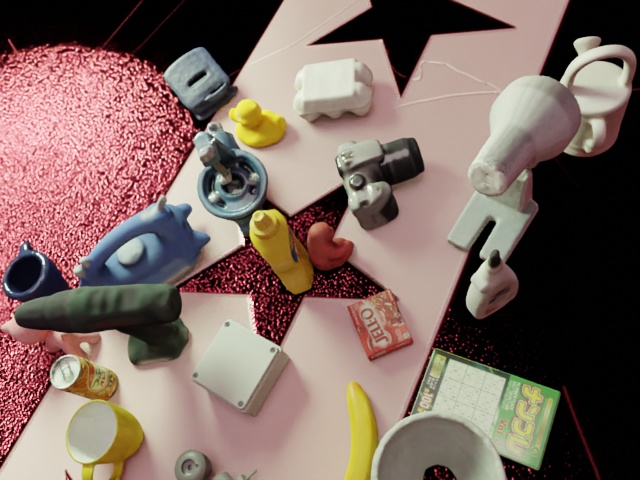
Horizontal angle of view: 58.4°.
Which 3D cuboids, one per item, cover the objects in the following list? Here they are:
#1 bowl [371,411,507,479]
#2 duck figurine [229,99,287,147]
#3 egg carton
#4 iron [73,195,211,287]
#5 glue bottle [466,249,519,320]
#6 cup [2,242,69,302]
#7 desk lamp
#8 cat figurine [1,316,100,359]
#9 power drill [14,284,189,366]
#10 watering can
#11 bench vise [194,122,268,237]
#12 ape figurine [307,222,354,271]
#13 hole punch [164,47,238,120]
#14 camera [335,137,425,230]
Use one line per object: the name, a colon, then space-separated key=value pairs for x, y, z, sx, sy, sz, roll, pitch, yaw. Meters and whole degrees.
bowl: x=0.152 y=0.310 z=0.735 sx=0.167 sy=0.075 sz=0.167 roll=-6 pitch=63 yaw=13
duck figurine: x=-0.119 y=-0.226 z=1.067 sx=0.104 sy=0.086 sz=0.077 roll=4 pitch=66 yaw=17
egg carton: x=0.024 y=-0.277 z=1.061 sx=0.150 sy=0.069 sz=0.107 roll=-5 pitch=63 yaw=13
iron: x=-0.324 y=0.025 z=0.969 sx=0.258 sy=0.142 sz=0.118 roll=-36 pitch=61 yaw=-3
glue bottle: x=0.235 y=0.054 z=0.781 sx=0.078 sy=0.173 sz=0.037 roll=-37 pitch=61 yaw=-4
cup: x=-0.499 y=0.067 z=1.024 sx=0.091 sy=0.095 sz=0.117 roll=-26 pitch=61 yaw=2
desk lamp: x=0.273 y=-0.097 z=0.821 sx=0.117 sy=0.214 sz=0.203 roll=28 pitch=75 yaw=26
cat figurine: x=-0.458 y=0.152 z=0.958 sx=0.127 sy=0.118 sz=0.067 roll=12 pitch=69 yaw=21
power drill: x=-0.303 y=0.128 z=0.875 sx=0.229 sy=0.209 sz=0.075 roll=-12 pitch=62 yaw=10
watering can: x=0.405 y=-0.224 z=0.857 sx=0.101 sy=0.194 sz=0.172 roll=-22 pitch=61 yaw=4
bench vise: x=-0.172 y=-0.124 z=0.955 sx=0.121 sy=0.220 sz=0.207 roll=-40 pitch=61 yaw=-5
ape figurine: x=0.008 y=0.003 z=0.915 sx=0.076 sy=0.092 sz=0.077 roll=-43 pitch=61 yaw=-7
hole punch: x=-0.236 y=-0.312 z=1.139 sx=0.109 sy=0.091 sz=0.101 roll=-40 pitch=61 yaw=-6
camera: x=0.103 y=-0.112 z=0.941 sx=0.136 sy=0.101 sz=0.143 roll=-18 pitch=61 yaw=7
